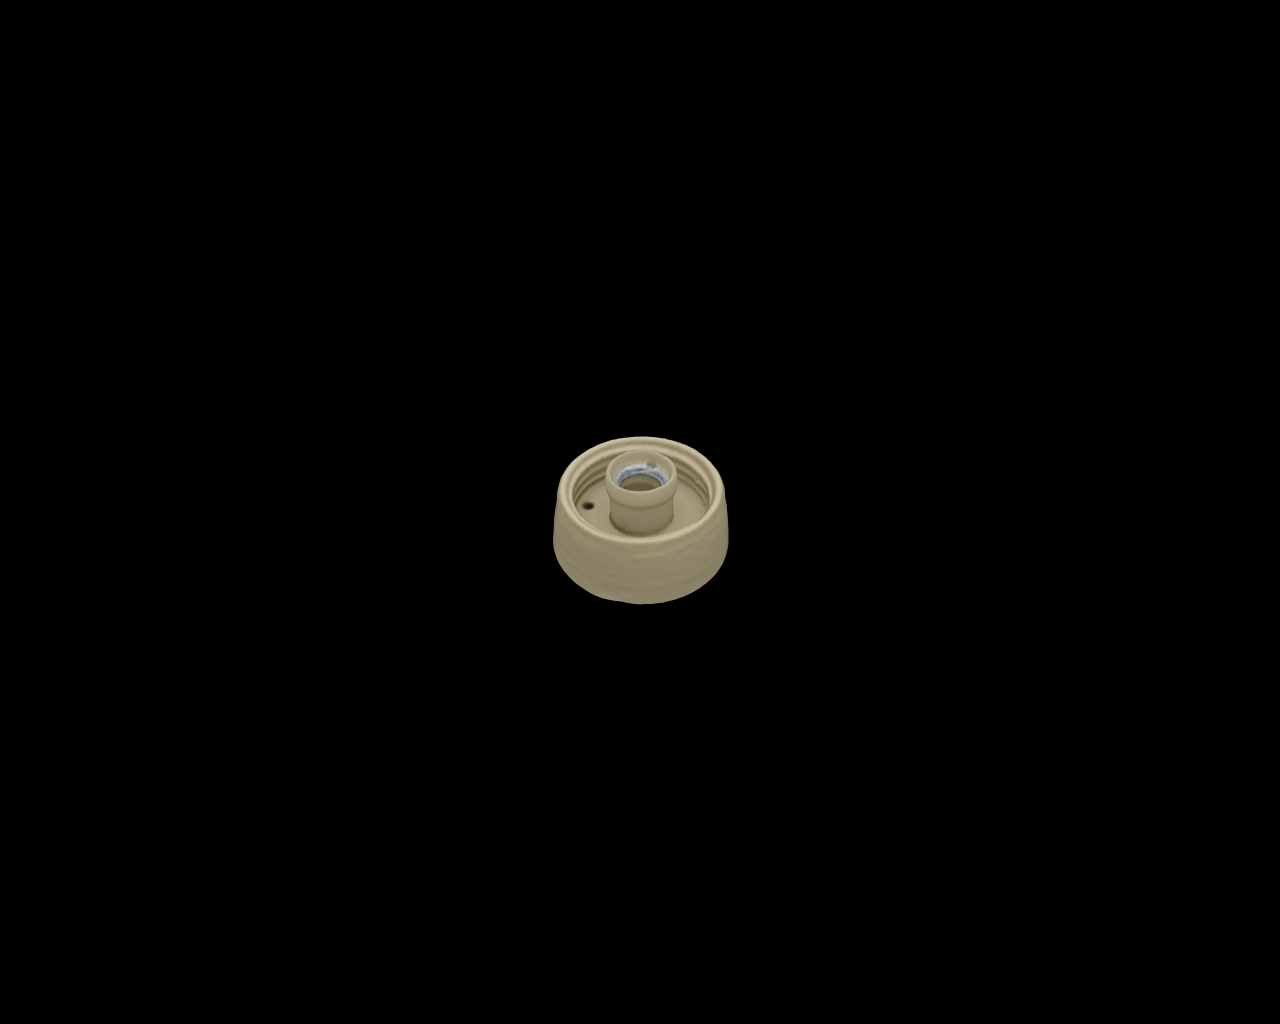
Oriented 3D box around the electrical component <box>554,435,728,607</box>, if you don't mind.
[{"bbox_3d":[0.001,-0.003,0.650,0.108,0.060,0.108,0,42,0],"label":"electrical component"}]
